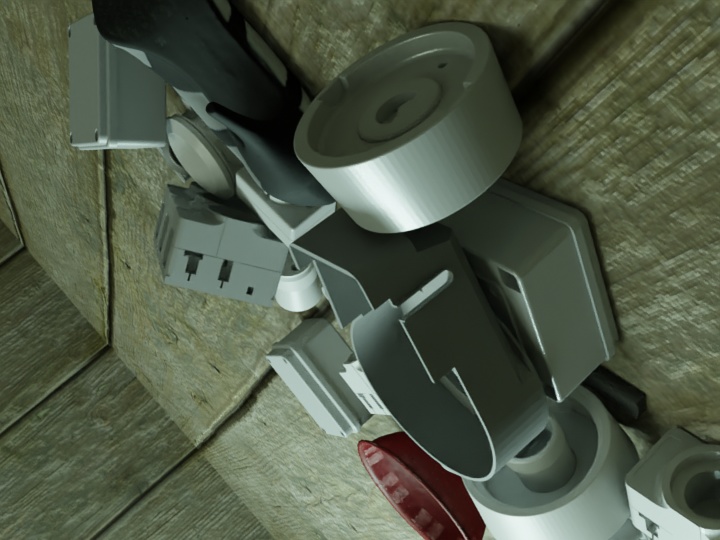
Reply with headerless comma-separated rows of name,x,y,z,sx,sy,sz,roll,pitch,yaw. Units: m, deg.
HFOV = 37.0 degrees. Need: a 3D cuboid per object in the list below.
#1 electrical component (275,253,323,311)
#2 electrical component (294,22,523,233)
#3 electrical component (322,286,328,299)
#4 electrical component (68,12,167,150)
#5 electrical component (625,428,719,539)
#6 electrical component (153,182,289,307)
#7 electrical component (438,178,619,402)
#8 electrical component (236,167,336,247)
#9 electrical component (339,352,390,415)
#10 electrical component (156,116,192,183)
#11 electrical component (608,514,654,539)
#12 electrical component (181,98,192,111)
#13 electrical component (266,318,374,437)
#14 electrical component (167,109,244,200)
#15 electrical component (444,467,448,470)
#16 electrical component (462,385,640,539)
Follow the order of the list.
electrical component,-0.058,0.004,0.957,0.045,0.045,0.055,40,159,28
electrical component,0.028,-0.065,0.533,0.108,0.108,0.060,23,154,54
electrical component,0.000,0.000,0.788,0.048,0.062,0.048,43,160,19
electrical component,-0.199,-0.153,0.882,0.109,0.056,0.108,10,101,62
electrical component,0.202,0.137,0.612,0.089,0.050,0.055,33,155,40
electrical component,-0.119,-0.028,0.902,0.089,0.061,0.150,14,-169,-17
electrical component,0.083,0.005,0.617,0.109,0.056,0.108,30,153,46
electrical component,-0.056,-0.065,0.812,0.066,0.047,0.076,45,161,13
electrical component,0.024,0.086,0.919,0.055,0.050,0.089,52,161,-7
electrical component,-0.153,-0.107,0.958,0.066,0.048,0.055,53,169,-11
electrical component,0.177,0.155,0.682,0.048,0.062,0.048,43,160,19
electrical component,-0.124,-0.146,0.825,0.040,0.040,0.046,45,167,14
electrical component,-0.035,0.109,1.087,0.113,0.057,0.078,53,161,-9
electrical component,-0.117,-0.101,0.875,0.080,0.051,0.080,43,160,19
electrical component,0.102,0.154,0.882,0.043,0.043,0.081,56,161,-17
electrical component,0.114,0.118,0.672,0.108,0.108,0.060,28,160,48
